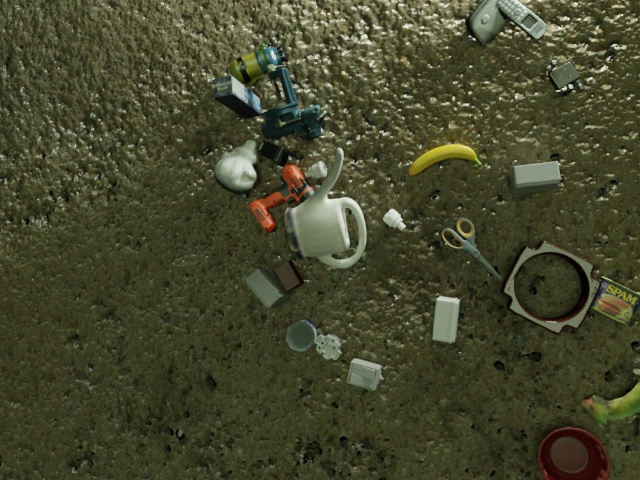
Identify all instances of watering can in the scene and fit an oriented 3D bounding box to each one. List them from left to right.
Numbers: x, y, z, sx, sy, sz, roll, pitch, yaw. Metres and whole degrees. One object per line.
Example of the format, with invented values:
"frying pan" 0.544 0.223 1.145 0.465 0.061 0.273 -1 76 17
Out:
"watering can" 0.004 -0.071 1.419 0.224 0.106 0.342 -10 110 7

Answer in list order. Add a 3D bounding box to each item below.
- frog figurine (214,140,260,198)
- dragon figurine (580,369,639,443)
"frog figurine" -0.236 -0.222 1.533 0.139 0.122 0.157 43 110 33
"dragon figurine" 0.845 0.401 1.215 0.410 0.123 0.240 4 104 17
